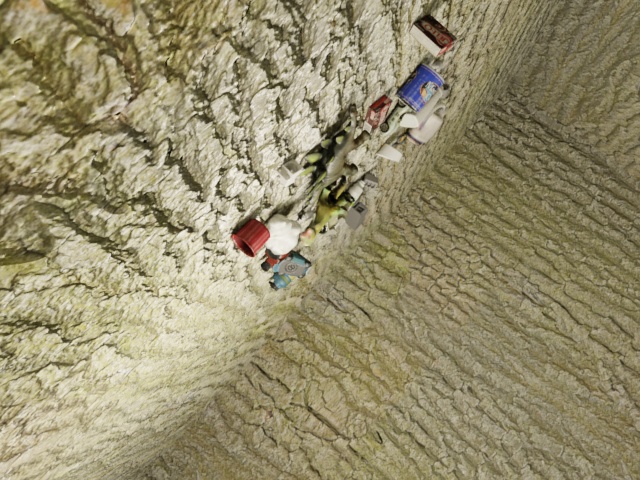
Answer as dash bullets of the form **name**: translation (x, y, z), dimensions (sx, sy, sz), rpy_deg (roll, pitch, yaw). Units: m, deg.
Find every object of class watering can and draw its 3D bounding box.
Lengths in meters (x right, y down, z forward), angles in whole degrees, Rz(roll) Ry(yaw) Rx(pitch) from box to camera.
- **watering can**: translation (0.502, -0.534, 2.361), dimensions (0.221, 0.104, 0.351), rpy_deg (-52, 168, 23)

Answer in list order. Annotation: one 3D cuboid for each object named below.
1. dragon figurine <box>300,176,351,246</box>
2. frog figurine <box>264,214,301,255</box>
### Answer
- **dragon figurine**: translation (0.006, -0.095, 1.882), dimensions (0.239, 0.122, 0.416), rpy_deg (-52, -178, 23)
- **frog figurine**: translation (-0.122, -0.024, 1.691), dimensions (0.138, 0.123, 0.157), rpy_deg (-21, 170, -24)
